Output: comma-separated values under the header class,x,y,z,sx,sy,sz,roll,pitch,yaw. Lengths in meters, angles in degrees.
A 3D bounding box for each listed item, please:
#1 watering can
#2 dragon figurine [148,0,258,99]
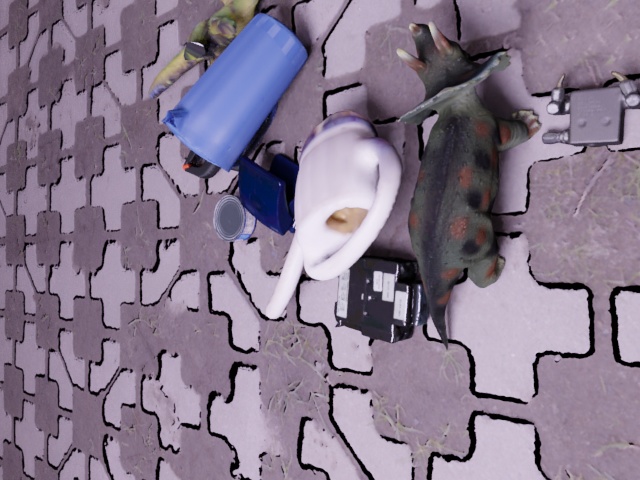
class,x,y,z,sx,sy,sz,roll,pitch,yaw
watering can,0.002,-0.037,0.735,0.341,0.103,0.230,-44,35,45
dragon figurine,-0.192,-0.422,0.970,0.408,0.121,0.246,-7,67,37
